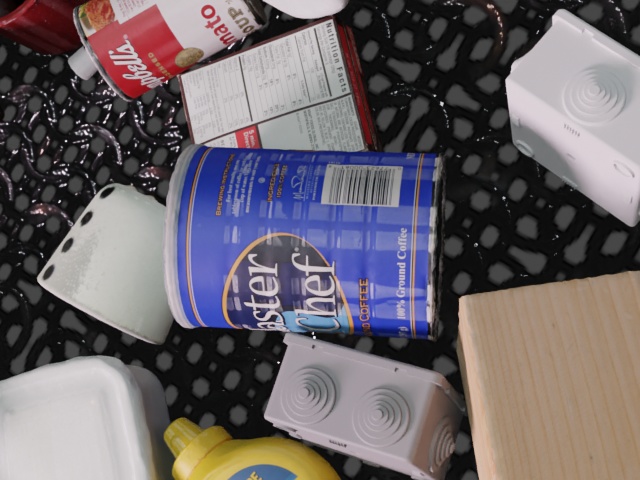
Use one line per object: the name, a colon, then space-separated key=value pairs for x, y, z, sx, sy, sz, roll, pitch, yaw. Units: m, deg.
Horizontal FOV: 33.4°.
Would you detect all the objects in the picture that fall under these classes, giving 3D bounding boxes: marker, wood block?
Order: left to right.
marker: x=-0.119 y=-0.153 z=0.712 sx=0.121 sy=0.020 sz=0.020 roll=-40 pitch=70 yaw=12
wood block: x=0.126 y=0.130 z=0.502 sx=0.091 sy=0.090 sz=0.206 roll=-9 pitch=64 yaw=2

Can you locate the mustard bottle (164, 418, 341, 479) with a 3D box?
mustard bottle: x=-0.019 y=0.169 z=0.604 sx=0.192 sy=0.058 sz=0.096 roll=40 pitch=103 yaw=22

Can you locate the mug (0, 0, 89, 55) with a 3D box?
mug: x=-0.199 y=-0.182 z=0.714 sx=0.093 sy=0.081 sz=0.117 roll=-38 pitch=71 yaw=12

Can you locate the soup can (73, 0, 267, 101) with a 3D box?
soup can: x=-0.093 y=-0.141 z=0.669 sx=0.102 sy=0.068 sz=0.068 roll=-27 pitch=73 yaw=9

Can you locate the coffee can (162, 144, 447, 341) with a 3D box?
coffee can: x=-0.004 y=0.001 z=0.584 sx=0.140 sy=0.102 sz=0.103 roll=2 pitch=83 yaw=9

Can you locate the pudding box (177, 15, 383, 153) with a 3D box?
pudding box: x=-0.025 y=-0.075 z=0.654 sx=0.114 sy=0.039 sz=0.090 roll=-16 pitch=76 yaw=17

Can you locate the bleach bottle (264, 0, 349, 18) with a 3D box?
bleach bottle: x=0.013 y=-0.262 z=0.624 sx=0.068 sy=0.102 sz=0.251 roll=5 pitch=71 yaw=55
